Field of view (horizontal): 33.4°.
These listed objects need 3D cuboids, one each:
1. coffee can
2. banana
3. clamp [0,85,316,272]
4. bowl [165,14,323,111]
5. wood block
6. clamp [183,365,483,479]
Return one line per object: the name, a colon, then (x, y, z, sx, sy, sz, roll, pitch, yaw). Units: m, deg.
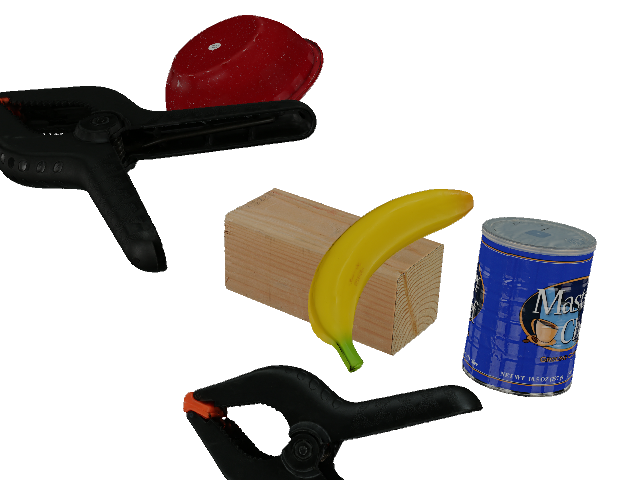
coffee can: (0.190, 0.059, 0.982, 0.103, 0.140, 0.103, 5, 16, -2)
banana: (0.044, 0.014, 0.796, 0.069, 0.197, 0.037, 37, -35, 3)
clamp: (-0.118, -0.060, 0.641, 0.210, 0.036, 0.164, 21, 43, 31)
bowl: (-0.081, -0.155, 0.963, 0.162, 0.055, 0.162, -20, 35, 15)
wood block: (0.010, 0.028, 1.079, 0.206, 0.091, 0.090, 20, 33, 30)
clamp: (-0.001, 0.129, 0.601, 0.172, 0.120, 0.039, 8, -11, 24)
